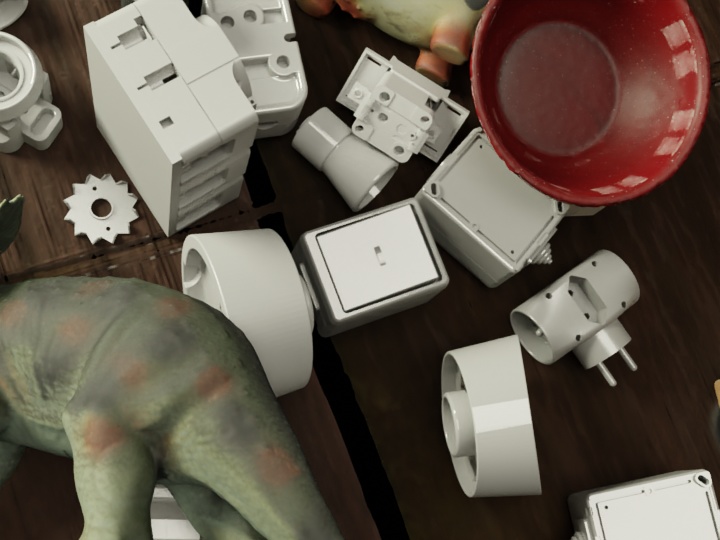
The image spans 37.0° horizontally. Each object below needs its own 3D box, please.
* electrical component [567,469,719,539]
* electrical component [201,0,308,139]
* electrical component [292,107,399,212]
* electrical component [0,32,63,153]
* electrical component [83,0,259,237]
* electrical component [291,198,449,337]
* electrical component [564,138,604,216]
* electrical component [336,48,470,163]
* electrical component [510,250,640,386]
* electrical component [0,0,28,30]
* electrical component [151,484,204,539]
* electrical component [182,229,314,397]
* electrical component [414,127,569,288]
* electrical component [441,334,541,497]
[{"bbox_3d":[0.174,0.166,0.682,0.096,0.061,0.061,-11,79,-6],"label":"electrical component"},{"bbox_3d":[-0.071,-0.136,0.702,0.054,0.059,0.095,-10,79,-14],"label":"electrical component"},{"bbox_3d":[-0.012,-0.076,0.710,0.065,0.044,0.044,42,72,6],"label":"electrical component"},{"bbox_3d":[-0.225,-0.112,0.665,0.078,0.057,0.058,31,72,-3],"label":"electrical component"},{"bbox_3d":[-0.109,-0.089,0.635,0.062,0.150,0.089,-32,85,-16],"label":"electrical component"},{"bbox_3d":[0.000,0.000,0.683,0.096,0.061,0.061,-19,81,-16],"label":"electrical component"},{"bbox_3d":[0.166,-0.084,0.746,0.076,0.047,0.083,-3,77,-13],"label":"electrical component"},{"bbox_3d":[0.026,-0.104,0.708,0.081,0.042,0.063,31,29,-3],"label":"electrical component"},{"bbox_3d":[0.153,0.039,0.714,0.077,0.043,0.079,-33,85,-17],"label":"electrical component"},{"bbox_3d":[-0.249,-0.190,0.688,0.044,0.044,0.065,-32,80,-17],"label":"electrical component"},{"bbox_3d":[-0.097,0.172,0.624,0.074,0.052,0.138,4,76,-12],"label":"electrical component"},{"bbox_3d":[-0.062,0.027,0.642,0.060,0.108,0.108,-12,79,-21],"label":"electrical component"},{"bbox_3d":[0.086,-0.034,0.709,0.096,0.061,0.061,41,72,0],"label":"electrical component"},{"bbox_3d":[0.085,0.091,0.662,0.064,0.099,0.099,-7,78,-7],"label":"electrical component"}]
